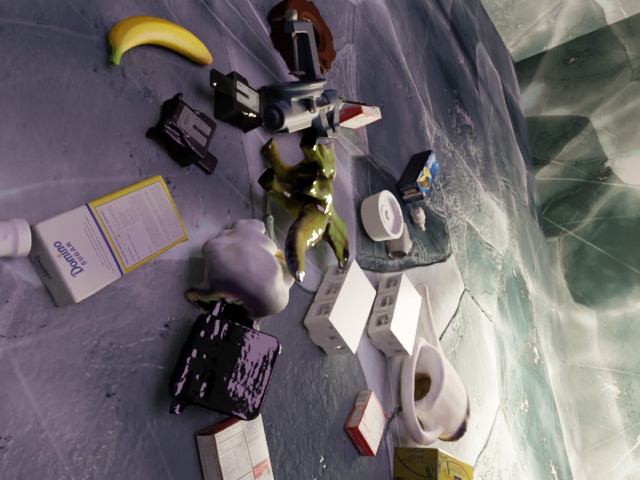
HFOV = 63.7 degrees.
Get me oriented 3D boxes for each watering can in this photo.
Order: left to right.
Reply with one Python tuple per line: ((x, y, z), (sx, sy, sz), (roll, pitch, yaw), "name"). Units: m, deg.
((0.247, 0.282, 1.122), (0.103, 0.356, 0.221), (-16, -51, 33), "watering can")

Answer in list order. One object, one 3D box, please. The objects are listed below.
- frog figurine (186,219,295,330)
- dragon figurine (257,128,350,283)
((-0.098, 0.033, 0.726), (0.137, 0.163, 0.120), (23, -33, -4), "frog figurine")
((0.003, -0.045, 0.886), (0.121, 0.421, 0.238), (-21, -44, 21), "dragon figurine")
